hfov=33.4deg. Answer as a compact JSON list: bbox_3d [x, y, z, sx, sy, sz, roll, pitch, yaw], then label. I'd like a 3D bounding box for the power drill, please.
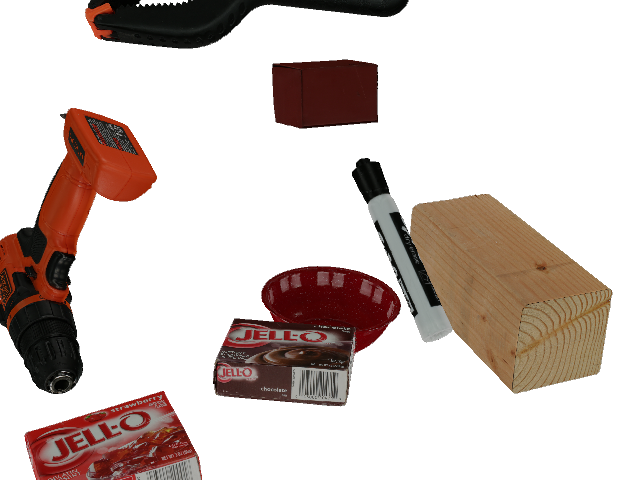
[{"bbox_3d":[-0.200,0.004,0.848,0.057,0.188,0.185,16,25,-39],"label":"power drill"}]

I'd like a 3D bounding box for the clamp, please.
[{"bbox_3d":[-0.055,-0.181,0.724,0.210,0.165,0.036,-31,-18,-7],"label":"clamp"}]

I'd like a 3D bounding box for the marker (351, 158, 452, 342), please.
[{"bbox_3d":[0.047,0.003,0.644,0.020,0.121,0.020,-19,-20,-7],"label":"marker"}]

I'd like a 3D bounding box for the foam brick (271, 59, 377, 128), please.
[{"bbox_3d":[0.004,-0.126,0.917,0.078,0.051,0.053,-8,17,-28],"label":"foam brick"}]

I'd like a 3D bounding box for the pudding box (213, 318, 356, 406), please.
[{"bbox_3d":[-0.028,0.102,0.915,0.113,0.039,0.090,6,20,4],"label":"pudding box"}]

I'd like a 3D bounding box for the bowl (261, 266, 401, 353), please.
[{"bbox_3d":[0.011,0.089,1.239,0.162,0.055,0.162,4,25,-2],"label":"bowl"}]

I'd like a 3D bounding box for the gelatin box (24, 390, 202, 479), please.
[{"bbox_3d":[-0.122,0.128,0.625,0.089,0.030,0.073,-14,27,-18],"label":"gelatin box"}]

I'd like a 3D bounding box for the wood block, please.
[{"bbox_3d":[0.167,0.041,0.990,0.090,0.090,0.206,-9,29,-20],"label":"wood block"}]
